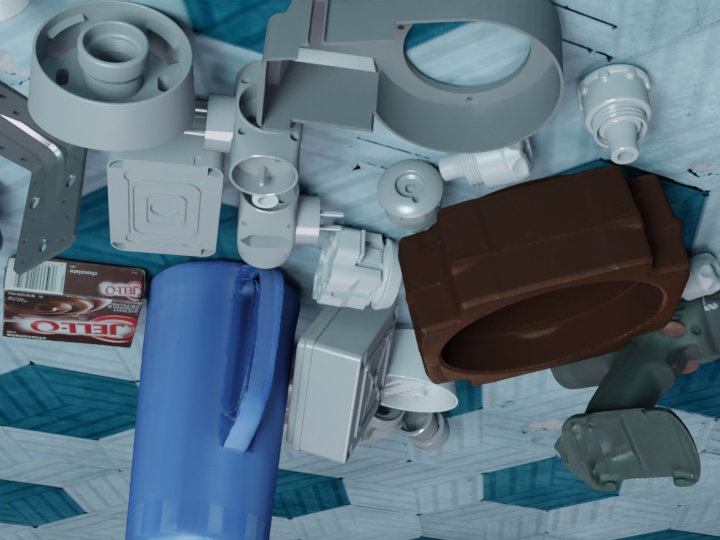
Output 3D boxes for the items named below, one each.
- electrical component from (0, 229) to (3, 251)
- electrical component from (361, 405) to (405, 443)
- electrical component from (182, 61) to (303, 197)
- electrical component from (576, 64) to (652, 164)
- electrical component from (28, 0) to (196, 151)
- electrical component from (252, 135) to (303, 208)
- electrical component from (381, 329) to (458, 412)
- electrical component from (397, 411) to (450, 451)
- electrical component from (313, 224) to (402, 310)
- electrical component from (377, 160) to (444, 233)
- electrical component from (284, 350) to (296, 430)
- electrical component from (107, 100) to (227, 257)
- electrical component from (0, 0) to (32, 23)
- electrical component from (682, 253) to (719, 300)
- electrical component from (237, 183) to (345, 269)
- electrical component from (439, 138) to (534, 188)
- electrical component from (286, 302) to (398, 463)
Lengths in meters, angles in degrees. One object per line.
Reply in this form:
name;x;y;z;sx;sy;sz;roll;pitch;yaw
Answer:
electrical component;-0.287;-0.040;0.797;0.044;0.044;0.065;8;143;-15
electrical component;0.011;0.138;1.082;0.078;0.058;0.057;14;148;-22
electrical component;-0.077;-0.092;0.682;0.079;0.077;0.044;5;148;-10
electrical component;0.167;-0.098;0.695;0.048;0.062;0.048;-1;149;-1
electrical component;-0.146;-0.111;0.635;0.099;0.099;0.064;5;142;-10
electrical component;-0.063;-0.072;0.730;0.048;0.062;0.048;-1;148;0
electrical component;0.041;0.099;1.011;0.099;0.064;0.099;-1;149;-1
electrical component;0.066;0.162;1.135;0.045;0.045;0.055;-15;147;21
electrical component;0.000;0.000;0.856;0.057;0.058;0.078;11;147;-13
electrical component;0.039;-0.048;0.791;0.048;0.048;0.062;-5;155;6
electrical component;-0.071;0.114;1.030;0.121;0.063;0.079;21;142;-35
electrical component;-0.133;-0.064;0.745;0.078;0.057;0.113;4;148;-9
electrical component;-0.209;-0.172;0.584;0.044;0.044;0.065;-3;144;3
electrical component;0.271;0.010;0.901;0.061;0.035;0.035;-23;142;36
electrical component;-0.051;-0.038;0.804;0.079;0.043;0.077;3;148;-6
electrical component;0.086;-0.077;0.745;0.062;0.043;0.043;-13;147;22
electrical component;-0.014;0.087;0.908;0.056;0.108;0.108;15;118;13
